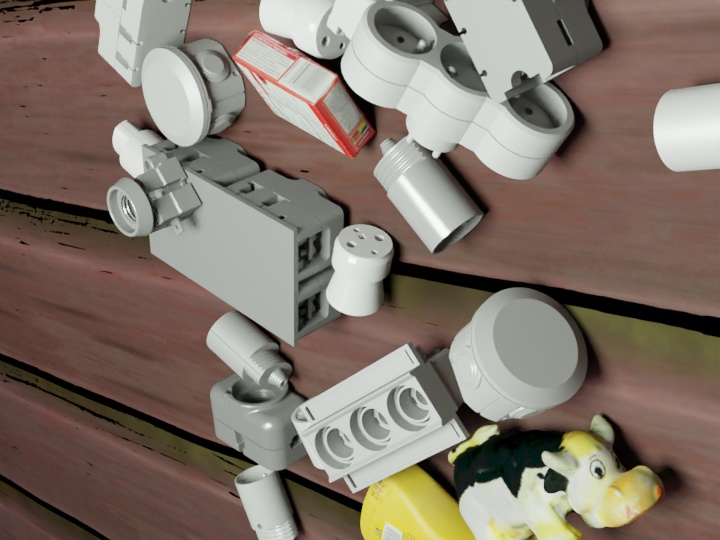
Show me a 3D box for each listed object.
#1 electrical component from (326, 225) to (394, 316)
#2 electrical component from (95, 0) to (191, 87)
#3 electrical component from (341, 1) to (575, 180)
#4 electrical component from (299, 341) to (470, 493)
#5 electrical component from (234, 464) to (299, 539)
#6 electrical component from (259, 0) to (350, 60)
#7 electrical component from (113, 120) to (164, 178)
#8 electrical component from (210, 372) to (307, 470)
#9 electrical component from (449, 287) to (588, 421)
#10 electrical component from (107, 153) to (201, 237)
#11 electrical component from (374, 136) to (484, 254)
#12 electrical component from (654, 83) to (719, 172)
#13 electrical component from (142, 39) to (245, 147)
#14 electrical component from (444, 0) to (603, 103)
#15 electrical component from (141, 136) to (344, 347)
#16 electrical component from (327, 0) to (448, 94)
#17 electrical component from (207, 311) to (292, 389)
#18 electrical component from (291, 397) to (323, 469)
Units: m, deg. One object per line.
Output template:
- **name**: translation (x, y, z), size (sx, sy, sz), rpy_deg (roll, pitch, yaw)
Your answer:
- **electrical component**: translation (0.000, 0.000, 0.803), size (0.045, 0.045, 0.055), rpy_deg (37, 136, 29)
- **electrical component**: translation (-0.179, -0.206, 0.879), size (0.056, 0.050, 0.089), rpy_deg (44, 139, 21)
- **electrical component**: translation (0.051, -0.096, 0.646), size (0.138, 0.052, 0.073), rpy_deg (29, 139, -3)
- **electrical component**: translation (0.022, 0.108, 0.808), size (0.121, 0.063, 0.078), rpy_deg (-34, 87, 37)
- **electrical component**: translation (-0.089, 0.235, 1.051), size (0.043, 0.043, 0.081), rpy_deg (-4, 109, 50)
- **electrical component**: translation (-0.035, -0.173, 0.738), size (0.055, 0.045, 0.045), rpy_deg (33, 134, 32)
- **electrical component**: translation (-0.192, -0.102, 0.964), size (0.081, 0.043, 0.043), rpy_deg (40, 137, 27)
- **electrical component**: translation (-0.091, 0.132, 0.981), size (0.095, 0.054, 0.059), rpy_deg (23, 128, 40)
- **electrical component**: translation (0.101, 0.056, 0.693), size (0.080, 0.080, 0.051), rpy_deg (55, 148, 10)
- **electrical component**: translation (-0.165, -0.055, 0.849), size (0.048, 0.055, 0.066), rpy_deg (-31, 88, 52)
- **electrical component**: translation (0.041, -0.055, 0.722), size (0.081, 0.043, 0.043), rpy_deg (53, 142, 12)
- **electrical component**: translation (0.193, -0.073, 0.535), size (0.081, 0.043, 0.043), rpy_deg (0, 112, 49)
- **electrical component**: translation (-0.135, -0.144, 0.866), size (0.080, 0.051, 0.080), rpy_deg (27, 131, 37)
- **electrical component**: translation (0.089, -0.148, 0.600), size (0.050, 0.056, 0.089), rpy_deg (-23, 94, 53)
- **electrical component**: translation (-0.095, -0.033, 0.880), size (0.186, 0.060, 0.105), rpy_deg (30, 132, 35)
- **electrical component**: translation (0.015, -0.158, 0.692), size (0.063, 0.042, 0.081), rpy_deg (48, 140, 20)
- **electrical component**: translation (-0.095, 0.077, 0.961), size (0.081, 0.043, 0.043), rpy_deg (38, 137, 28)
- **electrical component**: translation (-0.024, 0.135, 0.907), size (0.055, 0.055, 0.047), rpy_deg (-1, 114, 50)
